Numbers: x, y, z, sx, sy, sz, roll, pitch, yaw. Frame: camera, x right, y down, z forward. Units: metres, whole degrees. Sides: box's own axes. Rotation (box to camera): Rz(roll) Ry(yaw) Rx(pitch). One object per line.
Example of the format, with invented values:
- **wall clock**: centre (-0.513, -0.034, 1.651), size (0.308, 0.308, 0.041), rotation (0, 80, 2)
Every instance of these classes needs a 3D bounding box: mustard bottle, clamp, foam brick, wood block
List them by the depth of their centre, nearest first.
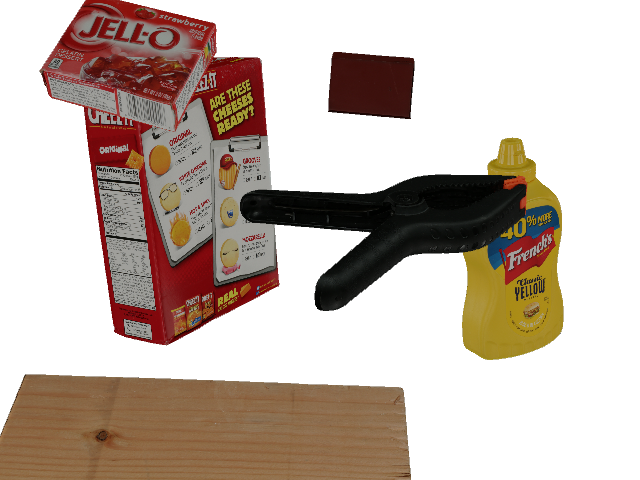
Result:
- **wood block**: centre (-0.059, 0.134, 0.564), size (0.206, 0.090, 0.091), rotation (2, 32, 0)
- **clamp**: centre (0.052, -0.017, 0.779), size (0.209, 0.036, 0.165), rotation (-16, 31, -24)
- **mustard bottle**: centre (0.168, 0.004, 0.936), size (0.096, 0.192, 0.058), rotation (-15, 23, -24)
- **foam brick**: centre (0.047, -0.143, 0.985), size (0.078, 0.051, 0.053), rotation (5, 16, 3)

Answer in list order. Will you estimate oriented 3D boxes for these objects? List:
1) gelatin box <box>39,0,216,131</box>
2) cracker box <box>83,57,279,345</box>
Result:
- **gelatin box**: centre (-0.119, -0.114, 0.670), size (0.089, 0.073, 0.030), rotation (16, -34, 8)
- **cracker box**: centre (-0.115, -0.039, 0.915), size (0.072, 0.214, 0.163), rotation (6, 20, 33)
